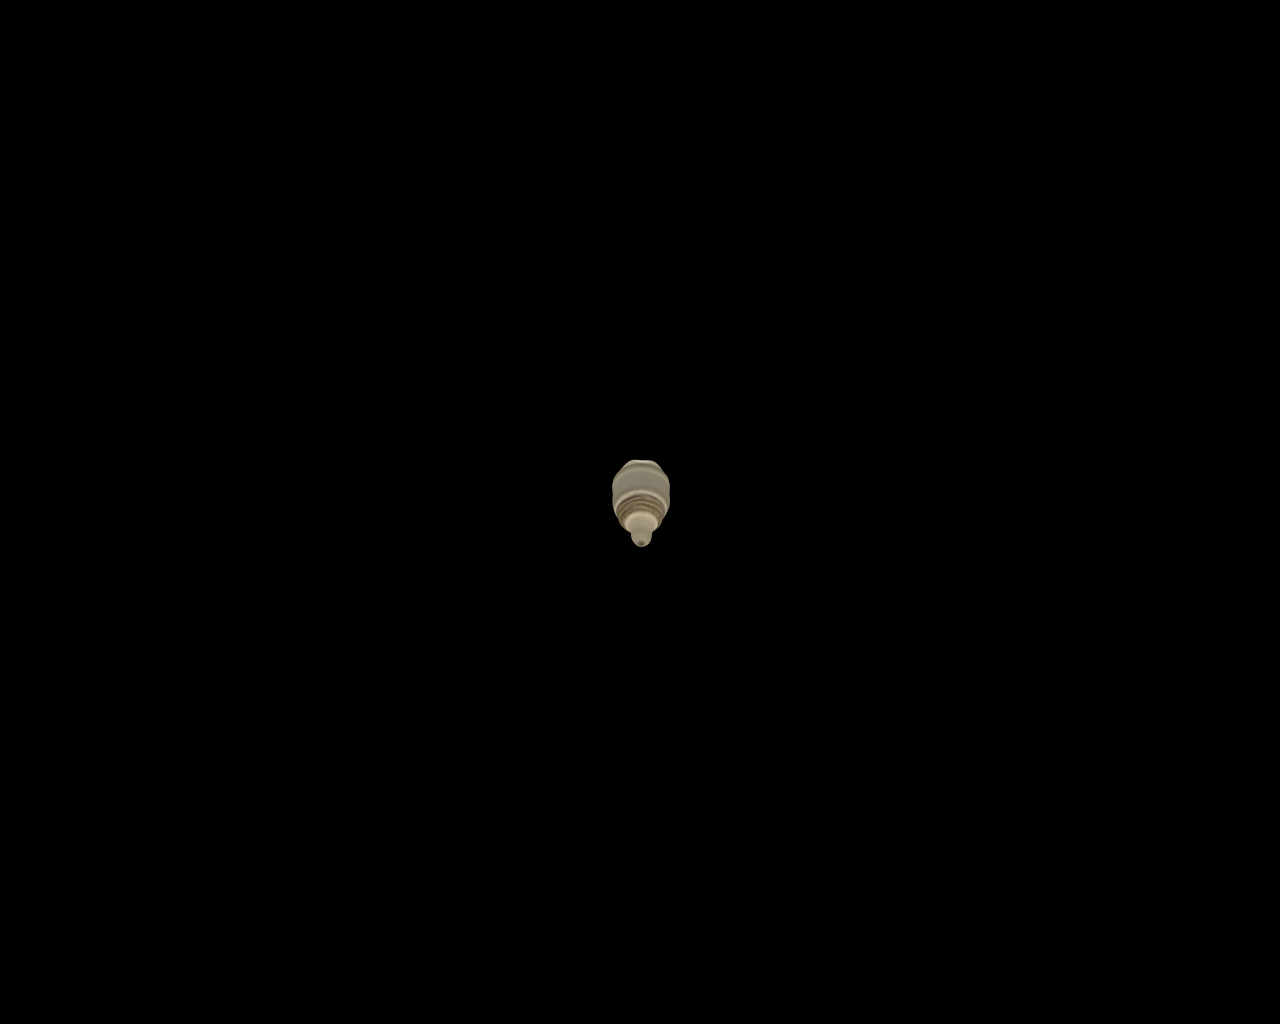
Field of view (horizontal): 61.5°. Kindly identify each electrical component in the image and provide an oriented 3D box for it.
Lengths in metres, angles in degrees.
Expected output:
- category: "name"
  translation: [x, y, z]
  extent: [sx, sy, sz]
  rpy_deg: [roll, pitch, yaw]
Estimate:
- category: "electrical component"
  translation: [0.001, -0.003, 0.650]
  extent: [0.035, 0.061, 0.035]
  rpy_deg: [0, -45, 0]
